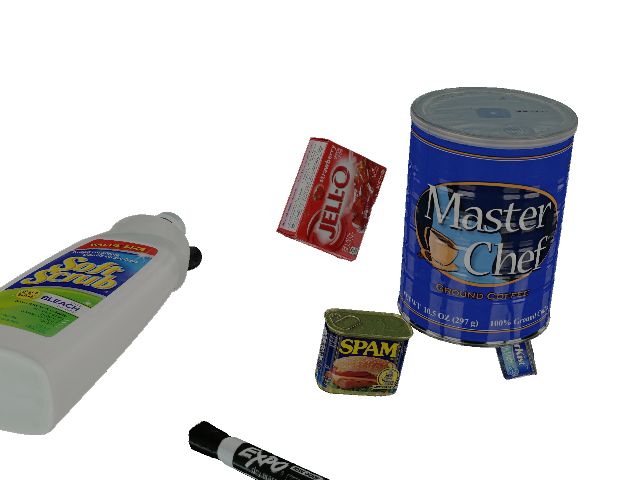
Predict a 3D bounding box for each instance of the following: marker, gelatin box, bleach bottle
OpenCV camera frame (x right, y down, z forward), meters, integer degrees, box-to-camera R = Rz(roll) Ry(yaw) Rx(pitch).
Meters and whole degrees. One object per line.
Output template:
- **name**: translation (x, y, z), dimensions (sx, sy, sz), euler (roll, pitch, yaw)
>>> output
- **marker**: translation (-0.031, 0.131, 0.614), dimensions (0.121, 0.020, 0.020), euler (16, 10, 38)
- **gelatin box**: translation (0.011, -0.035, 0.918), dimensions (0.073, 0.089, 0.030), euler (22, -4, -40)
- **bleach bottle**: translation (-0.171, 0.040, 0.772), dimensions (0.103, 0.068, 0.250), euler (12, 28, 15)

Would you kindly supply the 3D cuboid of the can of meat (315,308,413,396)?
- **can of meat**: translation (0.048, 0.131, 1.237), dimensions (0.102, 0.084, 0.057), euler (6, 24, -12)

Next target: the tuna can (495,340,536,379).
- **tuna can**: translation (0.197, 0.099, 1.100), dimensions (0.034, 0.086, 0.086), euler (-13, -3, 11)

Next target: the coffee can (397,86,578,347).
- **coffee can**: translation (0.105, -0.017, 0.687), dimensions (0.103, 0.140, 0.103), euler (1, 25, -1)

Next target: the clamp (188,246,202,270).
- **clamp**: translation (-0.212, 0.044, 1.172), dimensions (0.120, 0.039, 0.171), euler (-4, 27, 30)
